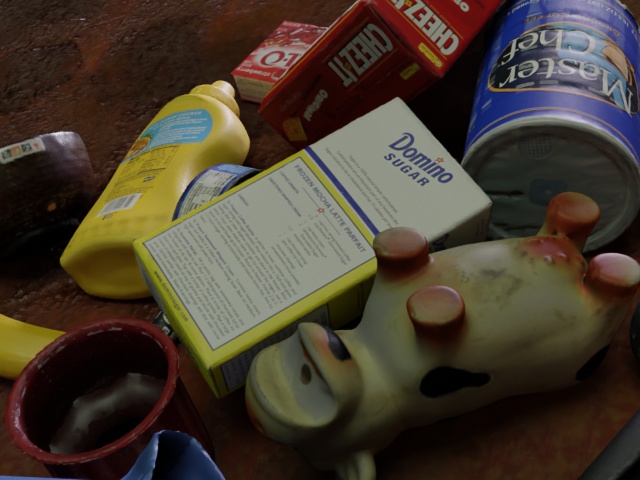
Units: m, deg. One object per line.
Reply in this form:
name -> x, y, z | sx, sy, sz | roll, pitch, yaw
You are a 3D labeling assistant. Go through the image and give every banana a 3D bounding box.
banana -> -0.214, 0.051, 0.694 | 0.069, 0.037, 0.198 | -41, 45, -21

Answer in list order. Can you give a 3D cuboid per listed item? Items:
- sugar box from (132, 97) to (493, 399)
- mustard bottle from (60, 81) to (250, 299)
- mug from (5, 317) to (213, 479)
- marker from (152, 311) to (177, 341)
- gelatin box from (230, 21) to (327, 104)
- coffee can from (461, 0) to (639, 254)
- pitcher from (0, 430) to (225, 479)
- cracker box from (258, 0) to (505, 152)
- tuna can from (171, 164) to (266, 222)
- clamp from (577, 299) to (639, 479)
sugar box -> -0.004, 0.001, 0.582 | 0.176, 0.048, 0.093 | -28, 60, -15
mustard bottle -> -0.100, -0.046, 0.737 | 0.096, 0.058, 0.191 | -14, 38, 34
mug -> -0.110, 0.095, 0.574 | 0.093, 0.081, 0.117 | -26, 42, -8
marker -> -0.087, 0.043, 0.668 | 0.020, 0.020, 0.121 | 11, 49, 30
gelatin box -> -0.011, -0.132, 0.819 | 0.089, 0.030, 0.073 | 17, 53, 34
coffee can -> 0.142, -0.074, 0.644 | 0.103, 0.103, 0.140 | -2, 44, 19
pitcher -> -0.129, 0.168, 0.432 | 0.243, 0.145, 0.149 | -8, 25, 48
cracker box -> 0.068, -0.161, 0.724 | 0.213, 0.072, 0.164 | -51, 8, -31
tuna can -> -0.052, -0.003, 0.654 | 0.034, 0.086, 0.086 | 13, 51, 34
clamp -> 0.208, 0.072, 0.512 | 0.165, 0.036, 0.209 | 4, 47, 24
